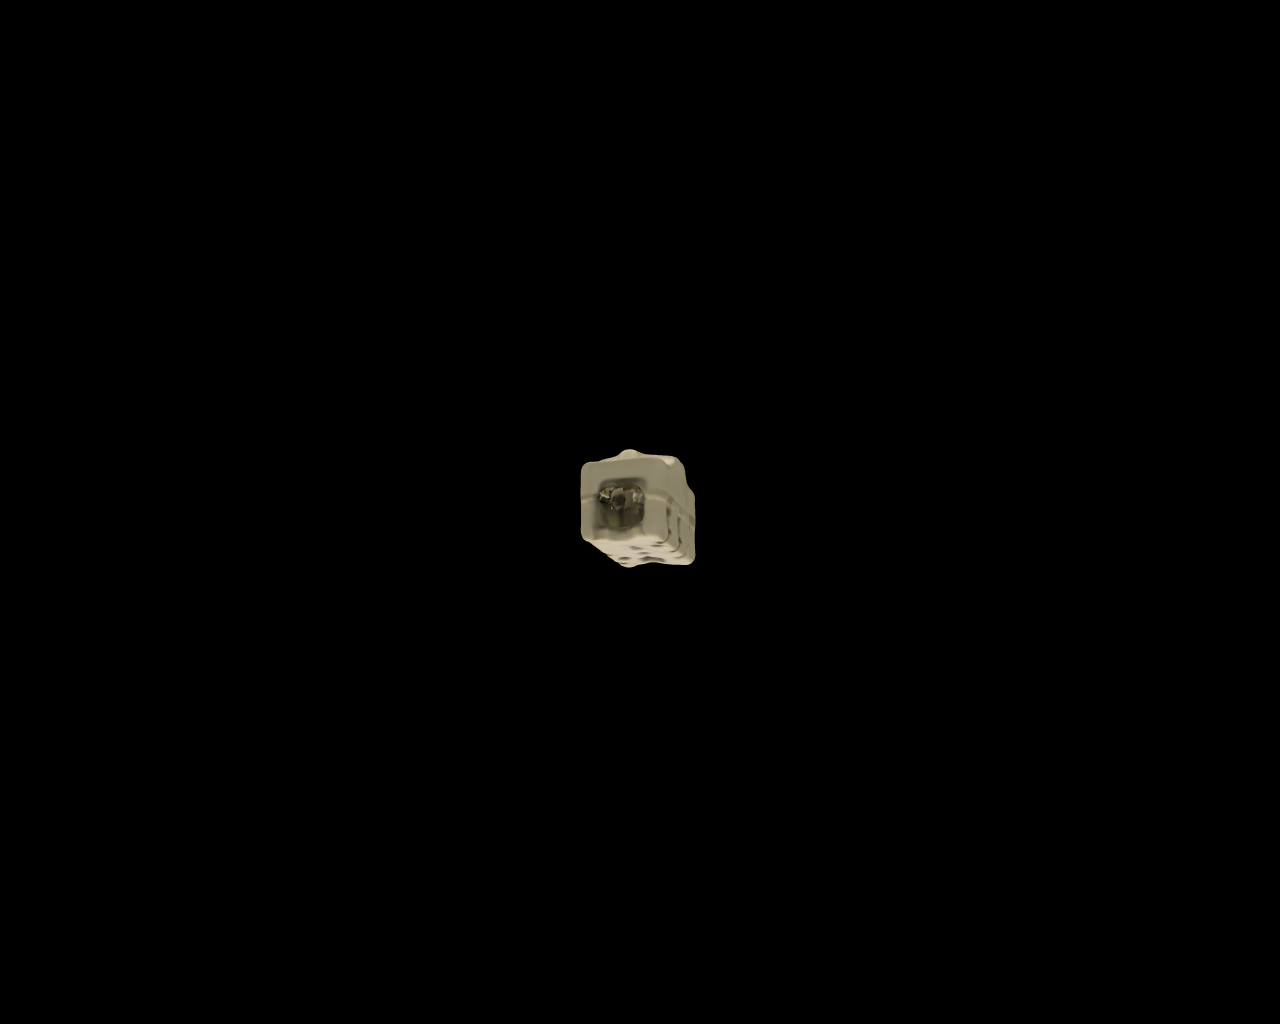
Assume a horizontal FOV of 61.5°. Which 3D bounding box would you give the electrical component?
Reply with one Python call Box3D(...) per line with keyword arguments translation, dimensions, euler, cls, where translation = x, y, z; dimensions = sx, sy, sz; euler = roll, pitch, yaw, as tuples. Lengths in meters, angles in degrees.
Box3D(translation=(0.001, -0.003, 0.650), dimensions=(0.050, 0.056, 0.089), euler=(-4, -14, 15), cls="electrical component")
